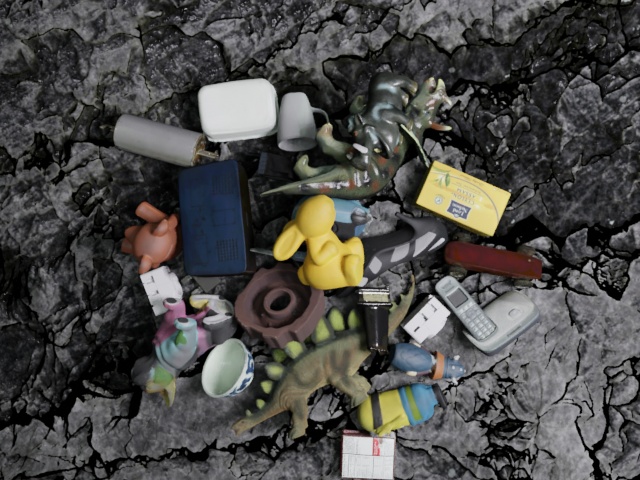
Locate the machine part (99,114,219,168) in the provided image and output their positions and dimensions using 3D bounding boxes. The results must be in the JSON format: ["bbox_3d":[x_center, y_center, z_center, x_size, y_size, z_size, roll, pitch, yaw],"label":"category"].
[{"bbox_3d":[-0.326,-0.201,1.099,0.243,0.079,0.079,14,90,1],"label":"machine part"}]

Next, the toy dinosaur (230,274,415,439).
[{"bbox_3d":[0.023,0.242,1.084,0.471,0.105,0.198,-29,86,-11],"label":"toy dinosaur"}]

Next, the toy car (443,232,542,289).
[{"bbox_3d":[0.354,0.045,1.107,0.202,0.053,0.089,10,70,-1],"label":"toy car"}]

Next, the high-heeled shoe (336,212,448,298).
[{"bbox_3d":[0.150,0.044,1.115,0.145,0.086,0.248,29,110,-29],"label":"high-heeled shoe"}]

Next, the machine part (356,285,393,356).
[{"bbox_3d":[0.110,0.157,1.056,0.084,0.039,0.139,1,70,-17],"label":"machine part"}]

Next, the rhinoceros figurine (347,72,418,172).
[{"bbox_3d":[0.106,-0.212,0.957,0.112,0.073,0.190,18,79,-7],"label":"rhinoceros figurine"}]

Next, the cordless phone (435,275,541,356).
[{"bbox_3d":[0.338,0.130,1.100,0.146,0.088,0.184,-38,72,1],"label":"cordless phone"}]

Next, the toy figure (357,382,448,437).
[{"bbox_3d":[0.164,0.338,1.093,0.180,0.082,0.089,-25,61,8],"label":"toy figure"}]

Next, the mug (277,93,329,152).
[{"bbox_3d":[-0.037,-0.245,1.096,0.110,0.080,0.107,-7,81,5],"label":"mug"}]

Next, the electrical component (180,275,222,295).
[{"bbox_3d":[-0.241,0.075,1.124,0.094,0.021,0.063,-38,89,1],"label":"electrical component"}]

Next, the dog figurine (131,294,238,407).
[{"bbox_3d":[-0.273,0.224,1.083,0.191,0.109,0.219,1,119,-41],"label":"dog figurine"}]

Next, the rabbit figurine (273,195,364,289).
[{"bbox_3d":[-0.002,-0.003,1.005,0.163,0.122,0.173,-4,119,19],"label":"rabbit figurine"}]

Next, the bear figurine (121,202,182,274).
[{"bbox_3d":[-0.335,-0.003,1.039,0.132,0.196,0.120,23,93,1],"label":"bear figurine"}]

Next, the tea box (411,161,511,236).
[{"bbox_3d":[0.286,-0.083,1.100,0.170,0.068,0.098,22,89,-1],"label":"tea box"}]

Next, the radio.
[{"bbox_3d":[-0.209,-0.038,1.083,0.131,0.073,0.229,-7,81,7],"label":"radio"}]

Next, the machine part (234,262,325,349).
[{"bbox_3d":[-0.077,0.128,1.063,0.179,0.056,0.179,-8,50,10],"label":"machine part"}]

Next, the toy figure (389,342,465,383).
[{"bbox_3d":[0.221,0.251,1.105,0.154,0.058,0.064,16,96,-5],"label":"toy figure"}]

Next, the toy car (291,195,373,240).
[{"bbox_3d":[0.024,-0.060,1.084,0.162,0.109,0.103,4,57,0],"label":"toy car"}]

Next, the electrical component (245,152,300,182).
[{"bbox_3d":[-0.097,-0.150,1.096,0.119,0.075,0.047,9,89,15],"label":"electrical component"}]

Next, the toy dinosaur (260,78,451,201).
[{"bbox_3d":[0.088,-0.153,1.038,0.192,0.131,0.405,42,74,8],"label":"toy dinosaur"}]
